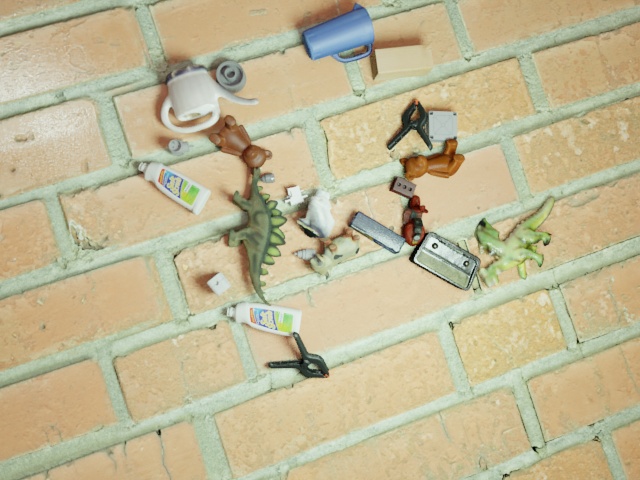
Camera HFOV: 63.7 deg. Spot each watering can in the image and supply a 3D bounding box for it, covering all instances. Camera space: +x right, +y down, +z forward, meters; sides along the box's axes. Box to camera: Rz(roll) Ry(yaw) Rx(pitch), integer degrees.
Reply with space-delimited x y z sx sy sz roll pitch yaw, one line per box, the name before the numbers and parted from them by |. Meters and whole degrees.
watering can | -0.395 -0.500 1.771 0.347 0.104 0.225 -18 88 7

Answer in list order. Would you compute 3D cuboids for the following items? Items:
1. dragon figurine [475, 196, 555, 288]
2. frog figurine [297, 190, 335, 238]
dragon figurine | 0.689 -0.007 1.871 0.243 0.120 0.415 21 75 4
frog figurine | 0.005 -0.090 1.791 0.135 0.123 0.161 44 72 -35
